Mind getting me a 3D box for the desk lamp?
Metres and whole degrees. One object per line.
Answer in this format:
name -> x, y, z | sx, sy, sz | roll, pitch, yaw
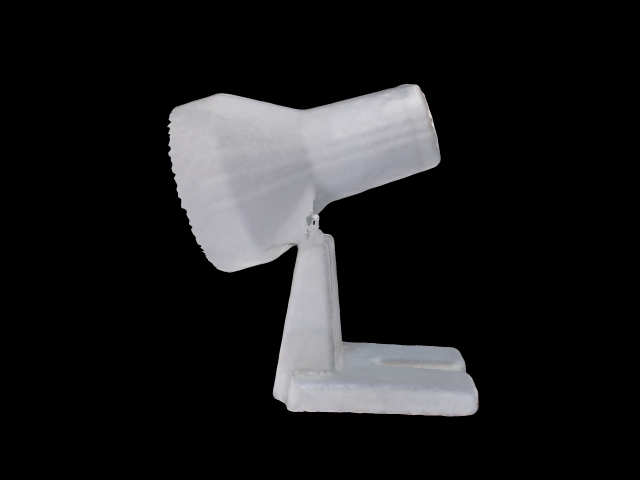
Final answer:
desk lamp -> 0.004, 0.001, 0.400 | 0.203, 0.213, 0.118 | 1, 7, 5
